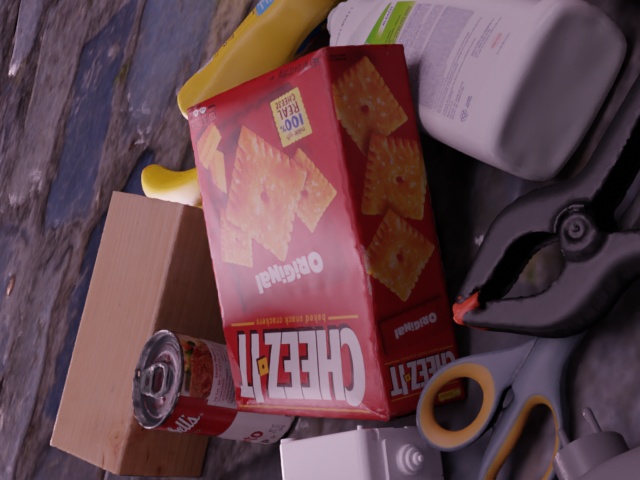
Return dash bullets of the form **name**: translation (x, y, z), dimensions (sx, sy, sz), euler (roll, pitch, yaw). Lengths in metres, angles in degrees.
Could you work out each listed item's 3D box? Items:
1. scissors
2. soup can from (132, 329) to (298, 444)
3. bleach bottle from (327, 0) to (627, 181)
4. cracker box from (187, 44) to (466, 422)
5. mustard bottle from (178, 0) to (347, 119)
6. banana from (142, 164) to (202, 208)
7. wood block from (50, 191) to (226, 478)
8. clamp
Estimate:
- **scissors**: translation (0.113, 0.046, 0.569), dimensions (0.096, 0.016, 0.202), euler (18, 93, 33)
- **soup can**: translation (-0.072, 0.105, 0.753), dimensions (0.069, 0.102, 0.068), euler (-26, 56, 48)
- **bleach bottle**: translation (0.074, -0.121, 0.672), dimensions (0.102, 0.068, 0.251), euler (-64, 33, 9)
- **cracker box**: translation (-0.004, 0.001, 0.669), dimensions (0.164, 0.071, 0.214), euler (-10, 90, 54)
- **mustard bottle**: translation (-0.028, -0.163, 0.814), dimensions (0.192, 0.058, 0.096), euler (-48, 9, 14)
- **banana**: translation (-0.108, -0.055, 0.932), dimensions (0.198, 0.037, 0.069), euler (-17, 46, 50)
- **wood block**: translation (-0.129, 0.074, 0.843), dimensions (0.091, 0.090, 0.206), euler (10, 86, 41)
- **clamp**: translation (0.137, -0.013, 0.533), dimensions (0.172, 0.039, 0.120), euler (-28, 54, 29)
